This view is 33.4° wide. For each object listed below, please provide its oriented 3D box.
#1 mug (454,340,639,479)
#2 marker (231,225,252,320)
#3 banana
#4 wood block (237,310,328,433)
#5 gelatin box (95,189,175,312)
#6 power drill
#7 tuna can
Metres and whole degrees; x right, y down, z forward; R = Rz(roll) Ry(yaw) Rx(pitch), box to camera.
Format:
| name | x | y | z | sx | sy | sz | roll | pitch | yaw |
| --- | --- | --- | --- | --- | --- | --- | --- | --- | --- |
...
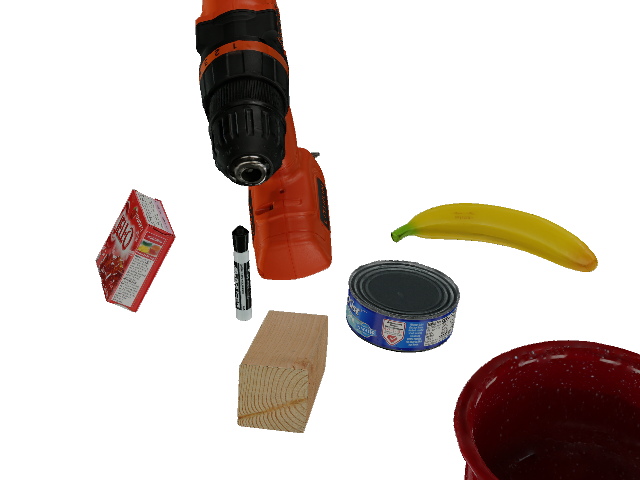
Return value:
| name | x | y | z | sx | sy | sz | roll | pitch | yaw |
| --- | --- | --- | --- | --- | --- | --- | --- | --- | --- |
| mug | 0.106 | 0.098 | 0.391 | 0.117 | 0.081 | 0.093 | 5 | 36 | 9 |
| marker | -0.088 | 0.037 | 1.204 | 0.020 | 0.121 | 0.020 | 0 | 32 | 0 |
| banana | 0.172 | -0.005 | 1.040 | 0.198 | 0.037 | 0.069 | 7 | 47 | 19 |
| wood block | -0.048 | 0.174 | 1.456 | 0.091 | 0.090 | 0.206 | 5 | 17 | 6 |
| gelatin box | -0.154 | 0.007 | 0.882 | 0.030 | 0.073 | 0.089 | 24 | 13 | -25 |
| power drill | -0.033 | -0.060 | 0.677 | 0.057 | 0.184 | 0.187 | -8 | -41 | 4 |
| tuna can | 0.062 | 0.050 | 0.823 | 0.086 | 0.034 | 0.086 | 5 | 28 | -3 |
